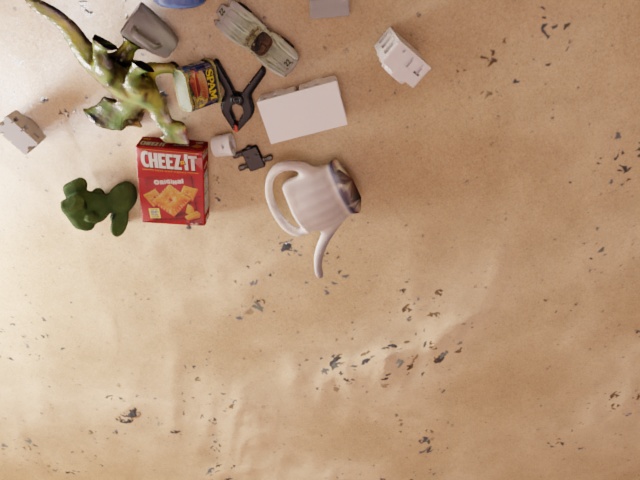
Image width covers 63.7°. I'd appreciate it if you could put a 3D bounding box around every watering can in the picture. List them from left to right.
[{"bbox_3d":[0.004,-0.066,1.320,0.223,0.342,0.106,-23,27,13],"label":"watering can"}]

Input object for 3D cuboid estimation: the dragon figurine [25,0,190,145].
[{"bbox_3d":[-0.471,-0.343,1.161,0.408,0.238,0.125,27,36,-14],"label":"dragon figurine"}]
